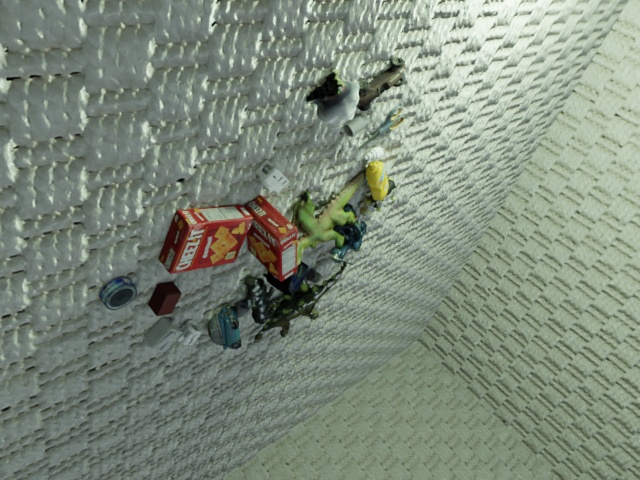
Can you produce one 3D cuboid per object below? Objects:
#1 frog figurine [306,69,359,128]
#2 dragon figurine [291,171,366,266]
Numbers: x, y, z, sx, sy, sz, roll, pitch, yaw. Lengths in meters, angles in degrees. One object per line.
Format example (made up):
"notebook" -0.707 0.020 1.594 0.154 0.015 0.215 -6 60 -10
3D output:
"frog figurine" 0.058 -0.354 1.363 0.157 0.123 0.138 41 73 -52
"dragon figurine" 0.005 -0.085 1.682 0.240 0.123 0.411 30 85 -56
